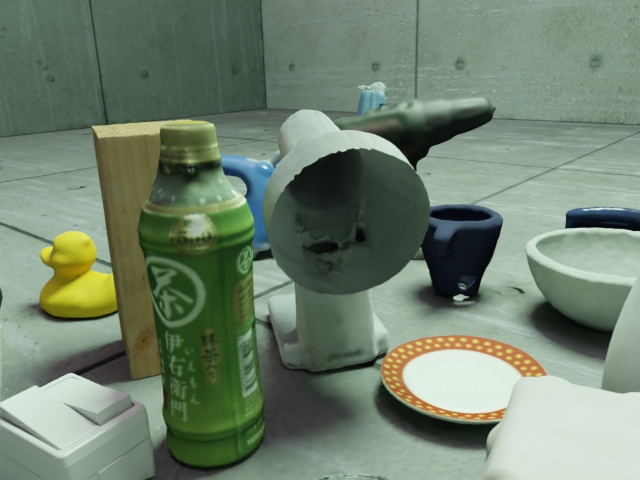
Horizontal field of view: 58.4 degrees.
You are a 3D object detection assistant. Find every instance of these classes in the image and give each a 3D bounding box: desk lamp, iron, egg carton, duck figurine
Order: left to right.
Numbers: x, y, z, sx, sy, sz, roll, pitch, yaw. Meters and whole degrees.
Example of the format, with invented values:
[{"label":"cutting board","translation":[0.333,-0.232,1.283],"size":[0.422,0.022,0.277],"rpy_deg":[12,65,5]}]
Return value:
[{"label":"duck figurine","translation":[-0.261,0.034,0.625],"size":[0.104,0.086,0.078],"rpy_deg":[5,18,19]},{"label":"iron","translation":[-0.160,-0.056,0.809],"size":[0.258,0.141,0.118],"rpy_deg":[0,18,5]},{"label":"desk lamp","translation":[0.004,0.002,0.489],"size":[0.118,0.214,0.203],"rpy_deg":[-6,18,-12]},{"label":"egg carton","translation":[0.141,0.131,0.304],"size":[0.107,0.069,0.151],"rpy_deg":[7,19,25]}]

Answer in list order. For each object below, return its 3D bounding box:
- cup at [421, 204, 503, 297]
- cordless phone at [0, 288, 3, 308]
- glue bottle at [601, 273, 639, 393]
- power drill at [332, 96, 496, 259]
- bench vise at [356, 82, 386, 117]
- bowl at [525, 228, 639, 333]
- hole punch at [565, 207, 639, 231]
[{"label":"cup","translation":[0.147,0.018,0.623],"size":[0.091,0.095,0.118],"rpy_deg":[7,19,26]},{"label":"cordless phone","translation":[-0.396,0.012,0.539],"size":[0.148,0.185,0.094],"rpy_deg":[-7,18,-16]},{"label":"glue bottle","translation":[0.237,0.047,0.392],"size":[0.078,0.173,0.037],"rpy_deg":[-10,19,-25]},{"label":"power drill","translation":[0.109,-0.084,0.763],"size":[0.229,0.208,0.076],"rpy_deg":[2,18,11]},{"label":"bench vise","translation":[0.082,-0.133,0.903],"size":[0.121,0.220,0.207],"rpy_deg":[1,18,9]},{"label":"bowl","translation":[0.285,0.045,0.560],"size":[0.167,0.075,0.167],"rpy_deg":[-1,17,1]},{"label":"hole punch","translation":[0.344,-0.004,0.684],"size":[0.108,0.091,0.101],"rpy_deg":[6,19,24]}]
